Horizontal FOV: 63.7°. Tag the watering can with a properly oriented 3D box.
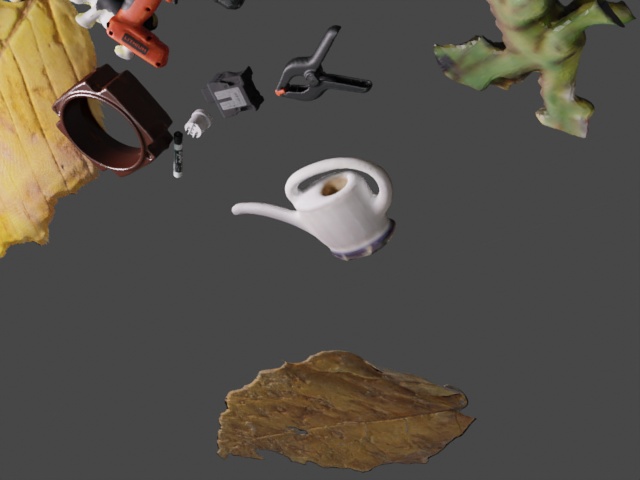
[{"bbox_3d":[0.003,-0.052,1.037,0.345,0.106,0.221,-17,125,33],"label":"watering can"}]

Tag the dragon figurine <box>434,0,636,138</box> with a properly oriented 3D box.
[{"bbox_3d":[0.256,-0.292,0.707,0.408,0.125,0.239,37,143,-14],"label":"dragon figurine"}]
